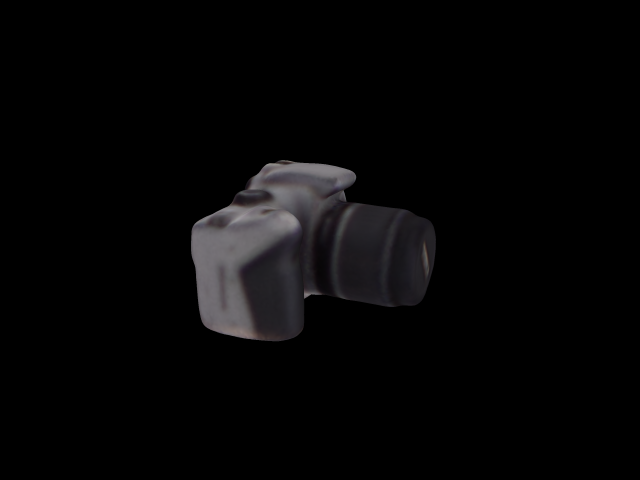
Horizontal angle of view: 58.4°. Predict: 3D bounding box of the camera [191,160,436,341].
[{"bbox_3d":[0.004,0.001,0.400,0.136,0.101,0.143,8,19,25],"label":"camera"}]
